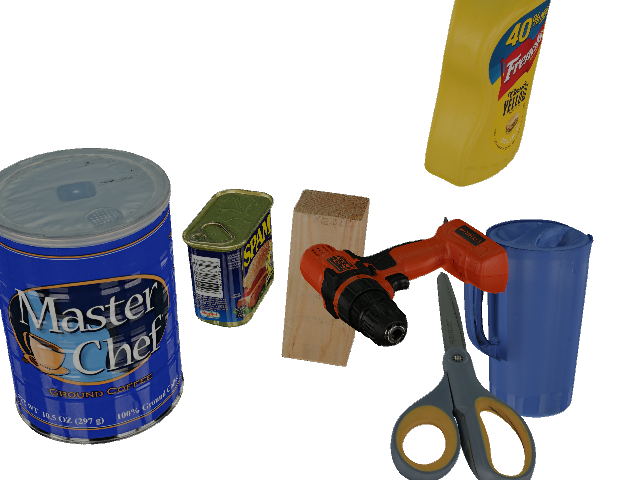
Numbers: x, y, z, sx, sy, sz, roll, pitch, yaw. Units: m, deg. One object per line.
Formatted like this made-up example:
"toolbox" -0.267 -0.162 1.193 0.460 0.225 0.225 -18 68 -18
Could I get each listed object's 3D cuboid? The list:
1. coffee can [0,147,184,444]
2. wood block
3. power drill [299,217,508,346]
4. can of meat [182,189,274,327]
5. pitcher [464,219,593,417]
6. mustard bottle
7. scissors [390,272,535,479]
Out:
"coffee can" -0.134 0.031 0.619 0.103 0.140 0.103 0 31 0
"wood block" 0.006 0.048 1.399 0.090 0.206 0.090 8 23 6
"power drill" 0.093 0.039 1.080 0.187 0.057 0.185 -12 28 -22
"can of meat" -0.077 0.015 0.940 0.057 0.084 0.102 7 31 15
"pitcher" 0.268 0.102 1.380 0.149 0.243 0.144 5 18 16
"mustard bottle" 0.121 -0.136 0.742 0.058 0.192 0.096 30 47 26
"scissors" 0.075 0.090 0.703 0.096 0.016 0.202 -10 38 -12
